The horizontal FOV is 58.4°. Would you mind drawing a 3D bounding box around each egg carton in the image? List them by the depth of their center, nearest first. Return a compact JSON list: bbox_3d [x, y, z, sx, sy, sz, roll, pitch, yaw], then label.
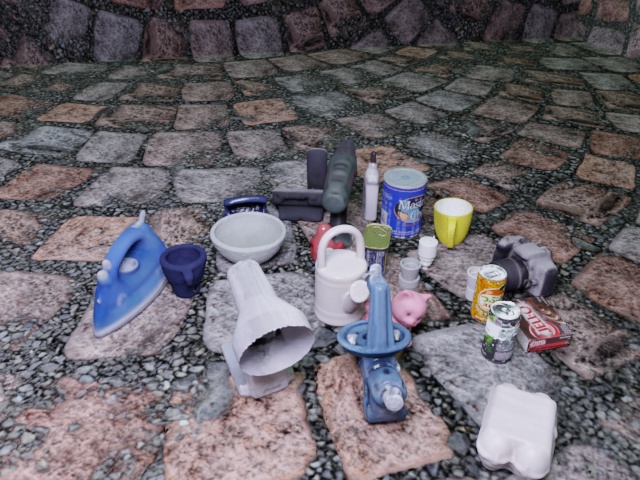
[{"bbox_3d":[0.295,0.283,0.851,0.107,0.069,0.150,13,34,19],"label":"egg carton"}]

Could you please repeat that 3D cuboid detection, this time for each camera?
[{"bbox_3d":[0.402,0.051,1.196,0.137,0.101,0.142,-11,34,-18],"label":"camera"}]

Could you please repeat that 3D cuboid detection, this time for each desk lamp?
[{"bbox_3d":[-0.097,0.151,0.913,0.118,0.214,0.202,-13,35,-22],"label":"desk lamp"}]

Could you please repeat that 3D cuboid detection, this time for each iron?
[{"bbox_3d":[-0.383,0.057,1.122,0.118,0.141,0.258,5,32,7],"label":"iron"}]

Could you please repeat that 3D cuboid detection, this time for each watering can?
[{"bbox_3d":[0.044,0.062,1.078,0.101,0.194,0.172,-25,40,-35],"label":"watering can"}]

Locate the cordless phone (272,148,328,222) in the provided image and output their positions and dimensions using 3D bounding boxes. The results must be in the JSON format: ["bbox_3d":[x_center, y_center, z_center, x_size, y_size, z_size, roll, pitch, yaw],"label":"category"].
[{"bbox_3d":[-0.045,-0.144,1.413,0.147,0.185,0.094,-1,32,-3],"label":"cordless phone"}]

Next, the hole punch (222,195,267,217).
[{"bbox_3d":[-0.185,-0.083,1.399,0.109,0.091,0.101,-6,33,-12],"label":"hole punch"}]

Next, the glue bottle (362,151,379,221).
[{"bbox_3d":[0.128,-0.139,1.421,0.037,0.173,0.078,0,32,-2],"label":"glue bottle"}]

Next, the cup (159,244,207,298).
[{"bbox_3d":[-0.265,0.075,1.141,0.092,0.095,0.117,-11,34,-18],"label":"cup"}]

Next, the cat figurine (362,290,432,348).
[{"bbox_3d":[0.138,0.131,1.044,0.127,0.118,0.067,4,32,4],"label":"cat figurine"}]

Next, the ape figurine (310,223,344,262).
[{"bbox_3d":[0.012,0.005,1.265,0.077,0.092,0.076,19,36,26],"label":"ape figurine"}]

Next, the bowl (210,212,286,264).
[{"bbox_3d":[-0.157,0.008,1.271,0.167,0.075,0.167,1,32,0],"label":"bowl"}]

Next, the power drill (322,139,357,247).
[{"bbox_3d":[0.046,-0.099,1.321,0.075,0.208,0.229,5,32,6],"label":"power drill"}]

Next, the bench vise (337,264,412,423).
[{"bbox_3d":[0.105,0.161,0.899,0.122,0.220,0.206,-14,35,-22],"label":"bench vise"}]
